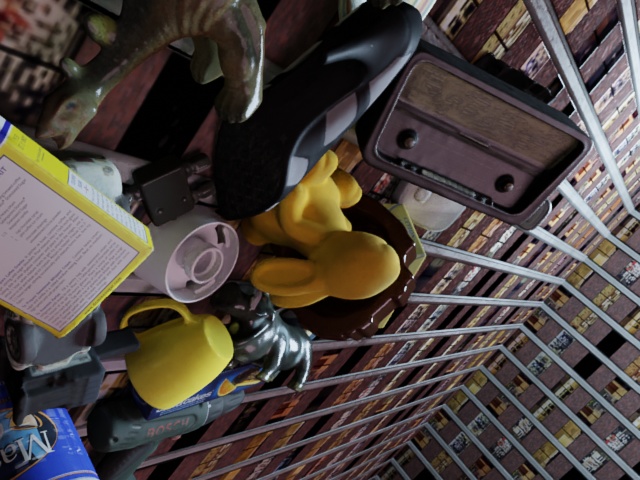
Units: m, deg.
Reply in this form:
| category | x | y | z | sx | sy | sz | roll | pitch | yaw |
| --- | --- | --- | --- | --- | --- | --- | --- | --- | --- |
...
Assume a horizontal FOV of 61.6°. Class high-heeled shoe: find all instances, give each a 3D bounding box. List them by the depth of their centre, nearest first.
| category | x | y | z | sx | sy | sz | roll | pitch | yaw |
| --- | --- | --- | --- | --- | --- | --- | --- | --- | --- |
| high-heeled shoe | -0.007 | -0.115 | 0.500 | 0.145 | 0.086 | 0.248 | -38 | 176 | -46 |

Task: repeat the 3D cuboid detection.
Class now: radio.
| category | x | y | z | sx | sy | sz | roll | pitch | yaw |
| --- | --- | --- | --- | --- | --- | --- | --- | --- | --- |
| radio | 0.159 | -0.112 | 0.586 | 0.229 | 0.073 | 0.131 | 21 | 122 | -16 |

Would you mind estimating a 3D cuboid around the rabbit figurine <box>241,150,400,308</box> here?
| category | x | y | z | sx | sy | sz | roll | pitch | yaw |
| --- | --- | --- | --- | --- | --- | --- | --- | --- | --- |
| rabbit figurine | -0.001 | -0.002 | 0.552 | 0.162 | 0.173 | 0.121 | -43 | 156 | -8 |

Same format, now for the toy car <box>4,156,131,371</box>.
| category | x | y | z | sx | sy | sz | roll | pitch | yaw |
| --- | --- | --- | --- | --- | --- | --- | --- | --- | --- |
| toy car | -0.209 | 0.026 | 0.438 | 0.073 | 0.056 | 0.201 | -9 | 129 | -47 |

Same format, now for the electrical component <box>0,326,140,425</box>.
| category | x | y | z | sx | sy | sz | roll | pitch | yaw |
| --- | --- | --- | --- | --- | --- | --- | --- | --- | --- |
| electrical component | -0.240 | 0.118 | 0.518 | 0.119 | 0.075 | 0.047 | -12 | 139 | -48 |

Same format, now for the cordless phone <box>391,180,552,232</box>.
| category | x | y | z | sx | sy | sz | roll | pitch | yaw |
| --- | --- | --- | --- | --- | --- | --- | --- | --- | --- |
| cordless phone | 0.201 | -0.053 | 0.721 | 0.088 | 0.184 | 0.146 | -5 | 133 | -55 |

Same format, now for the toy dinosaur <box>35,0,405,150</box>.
| category | x | y | z | sx | sy | sz | roll | pitch | yaw |
| --- | --- | --- | --- | --- | --- | --- | --- | --- | --- |
| toy dinosaur | -0.004 | -0.233 | 0.317 | 0.471 | 0.105 | 0.198 | -46 | 148 | -5 |

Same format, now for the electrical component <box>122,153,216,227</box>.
| category | x | y | z | sx | sy | sz | roll | pitch | yaw |
| --- | --- | --- | --- | --- | --- | --- | --- | --- | --- |
| electrical component | -0.139 | -0.042 | 0.481 | 0.094 | 0.021 | 0.063 | -30 | 149 | -23 |

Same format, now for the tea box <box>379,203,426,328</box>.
| category | x | y | z | sx | sy | sz | roll | pitch | yaw |
| --- | --- | --- | --- | --- | --- | --- | --- | --- | --- |
| tea box | 0.075 | 0.040 | 0.752 | 0.068 | 0.098 | 0.169 | 0 | 140 | -18 |

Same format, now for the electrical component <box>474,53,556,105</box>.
| category | x | y | z | sx | sy | sz | roll | pitch | yaw |
| --- | --- | --- | --- | --- | --- | --- | --- | --- | --- |
| electrical component | 0.242 | -0.160 | 0.702 | 0.058 | 0.115 | 0.134 | -36 | 151 | -4 |

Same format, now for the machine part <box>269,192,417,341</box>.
| category | x | y | z | sx | sy | sz | roll | pitch | yaw |
| --- | --- | --- | --- | --- | --- | --- | --- | --- | --- |
| machine part | 0.027 | 0.030 | 0.636 | 0.179 | 0.179 | 0.056 | -42 | 155 | -1 |

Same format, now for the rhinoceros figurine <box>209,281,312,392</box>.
| category | x | y | z | sx | sy | sz | roll | pitch | yaw |
| --- | --- | --- | --- | --- | --- | --- | --- | --- | --- |
| rhinoceros figurine | -0.069 | 0.120 | 0.677 | 0.190 | 0.073 | 0.112 | 46 | 63 | -46 |

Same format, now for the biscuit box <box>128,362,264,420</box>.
| category | x | y | z | sx | sy | sz | roll | pitch | yaw |
| --- | --- | --- | --- | --- | --- | --- | --- | --- | --- |
| biscuit box | -0.148 | 0.173 | 0.715 | 0.202 | 0.059 | 0.062 | -3 | 132 | -49 |

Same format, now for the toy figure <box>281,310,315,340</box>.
| category | x | y | z | sx | sy | sz | roll | pitch | yaw |
| --- | --- | --- | --- | --- | --- | --- | --- | --- | --- |
| toy figure | -0.005 | 0.117 | 0.816 | 0.154 | 0.064 | 0.057 | -29 | 133 | -22 |

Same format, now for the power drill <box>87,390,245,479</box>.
| category | x | y | z | sx | sy | sz | roll | pitch | yaw |
| --- | --- | --- | --- | --- | --- | --- | --- | --- | --- |
| power drill | -0.230 | 0.283 | 0.741 | 0.207 | 0.086 | 0.232 | -48 | 150 | 16 |
